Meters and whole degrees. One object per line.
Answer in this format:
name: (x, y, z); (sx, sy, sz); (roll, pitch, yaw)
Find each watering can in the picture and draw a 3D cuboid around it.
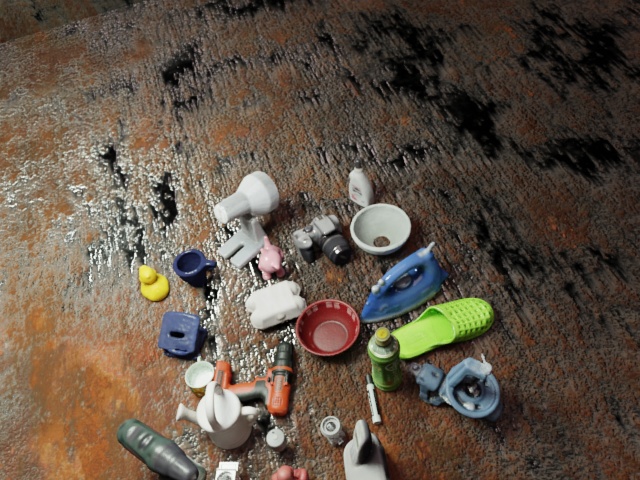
watering can: (-0.227, 0.384, 1.262); (0.173, 0.194, 0.100); (-22, 52, -8)

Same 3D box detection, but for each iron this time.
iron: (0.200, 0.106, 1.444); (0.259, 0.142, 0.118); (-33, 54, -16)

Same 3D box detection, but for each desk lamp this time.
desk lamp: (-0.205, -0.062, 1.597); (0.117, 0.214, 0.203); (31, 63, 29)

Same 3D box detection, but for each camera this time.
camera: (0.015, 0.006, 1.580); (0.143, 0.101, 0.136); (-29, 53, -13)

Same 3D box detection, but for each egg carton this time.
egg carton: (-0.114, 0.171, 1.491); (0.150, 0.069, 0.107); (-21, 52, -7)

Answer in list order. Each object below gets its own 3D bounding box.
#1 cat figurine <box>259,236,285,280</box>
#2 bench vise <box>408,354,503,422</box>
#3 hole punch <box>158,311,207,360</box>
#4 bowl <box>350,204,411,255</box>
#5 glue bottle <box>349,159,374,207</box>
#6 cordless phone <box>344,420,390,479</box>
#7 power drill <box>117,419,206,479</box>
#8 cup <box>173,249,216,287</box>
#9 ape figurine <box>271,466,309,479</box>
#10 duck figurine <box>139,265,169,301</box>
cat figurine: (-0.136, 0.048, 1.561); (0.067, 0.118, 0.127); (-12, 51, 0)
bench vise: (0.288, 0.309, 1.219); (0.207, 0.220, 0.121); (2, 53, 11)
hole punch: (-0.353, 0.244, 1.460); (0.108, 0.091, 0.101); (5, 53, 13)
bowl: (0.169, -0.016, 1.588); (0.167, 0.075, 0.167); (-5, 52, 6)
glue bottle: (0.115, -0.169, 1.654); (0.078, 0.173, 0.037); (28, 62, 28)
cordless phone: (0.092, 0.455, 1.159); (0.094, 0.185, 0.147); (-13, 51, -1)
power drill: (-0.316, 0.466, 1.203); (0.228, 0.209, 0.076); (23, 59, 25)
cup: (-0.335, 0.086, 1.579); (0.117, 0.095, 0.091); (-2, 52, 8)
ape figurine: (-0.067, 0.505, 1.206); (0.077, 0.092, 0.076); (7, 54, 15)
duck figurine: (-0.467, 0.113, 1.585); (0.077, 0.086, 0.104); (-32, 54, -15)
